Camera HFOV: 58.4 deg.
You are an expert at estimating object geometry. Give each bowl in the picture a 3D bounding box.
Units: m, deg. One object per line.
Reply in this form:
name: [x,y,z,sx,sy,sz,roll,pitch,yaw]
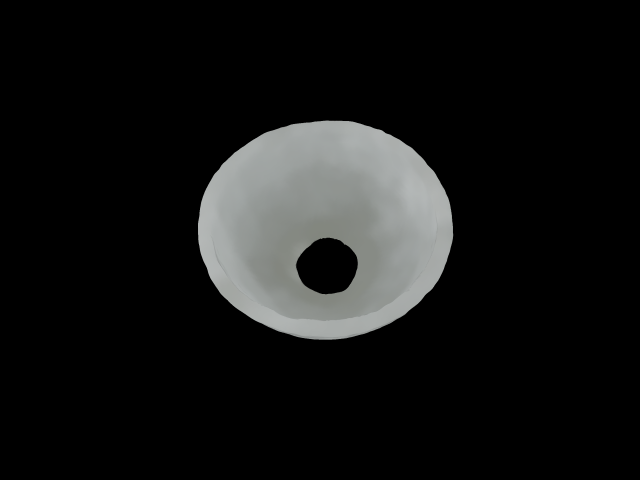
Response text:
bowl: [0.004,0.001,0.400,0.167,0.075,0.167,0,59,0]
